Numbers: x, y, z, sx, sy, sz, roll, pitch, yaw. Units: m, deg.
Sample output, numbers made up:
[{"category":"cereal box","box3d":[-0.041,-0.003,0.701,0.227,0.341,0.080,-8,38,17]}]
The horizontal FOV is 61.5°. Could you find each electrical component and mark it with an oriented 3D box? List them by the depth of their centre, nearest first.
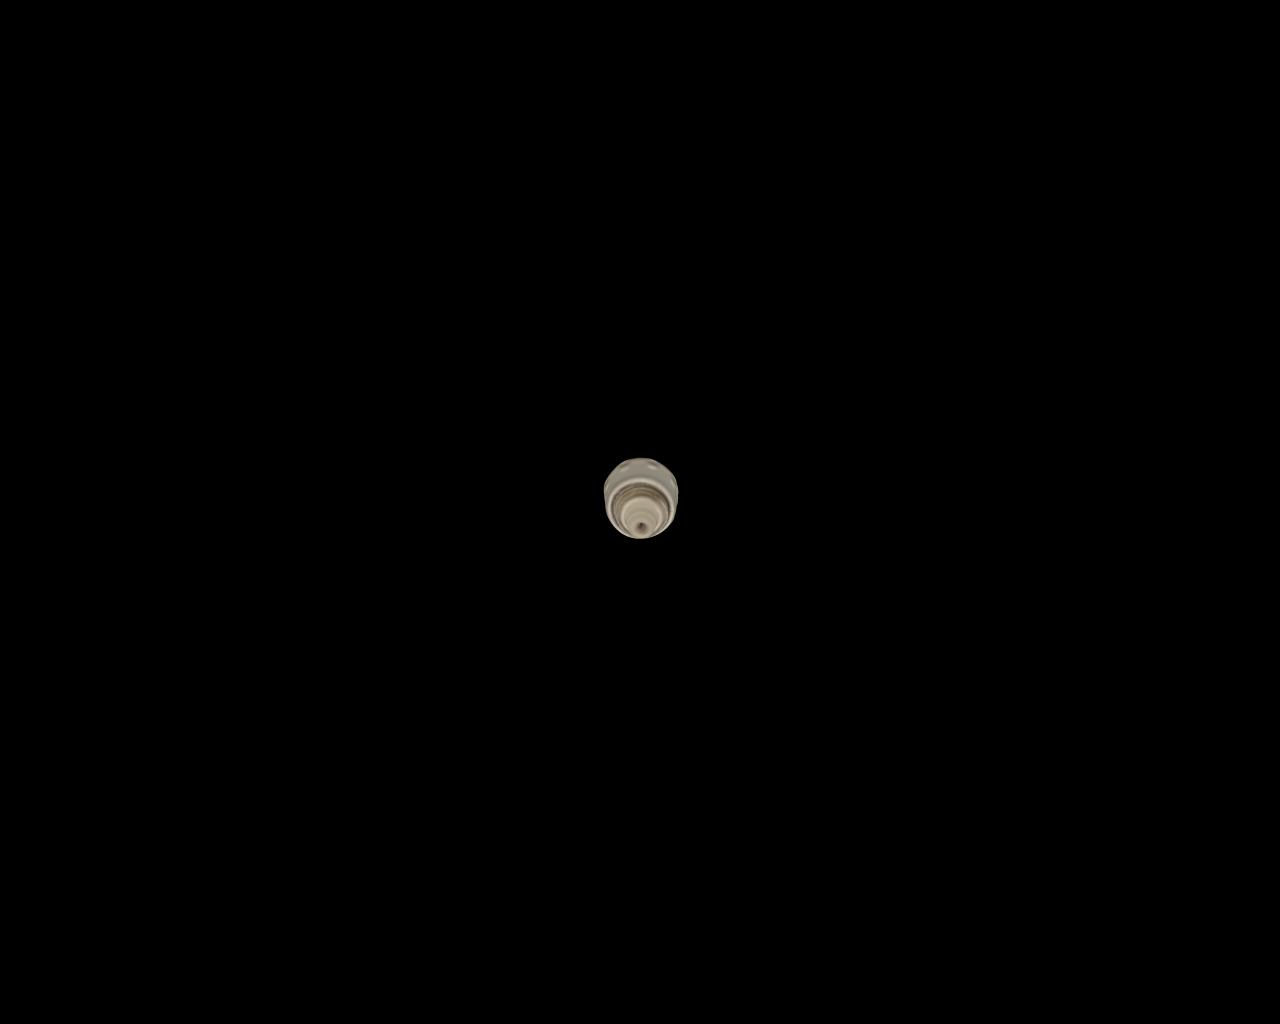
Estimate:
[{"category":"electrical component","box3d":[0.001,-0.003,0.650,0.048,0.048,0.062,0,24,0]}]
